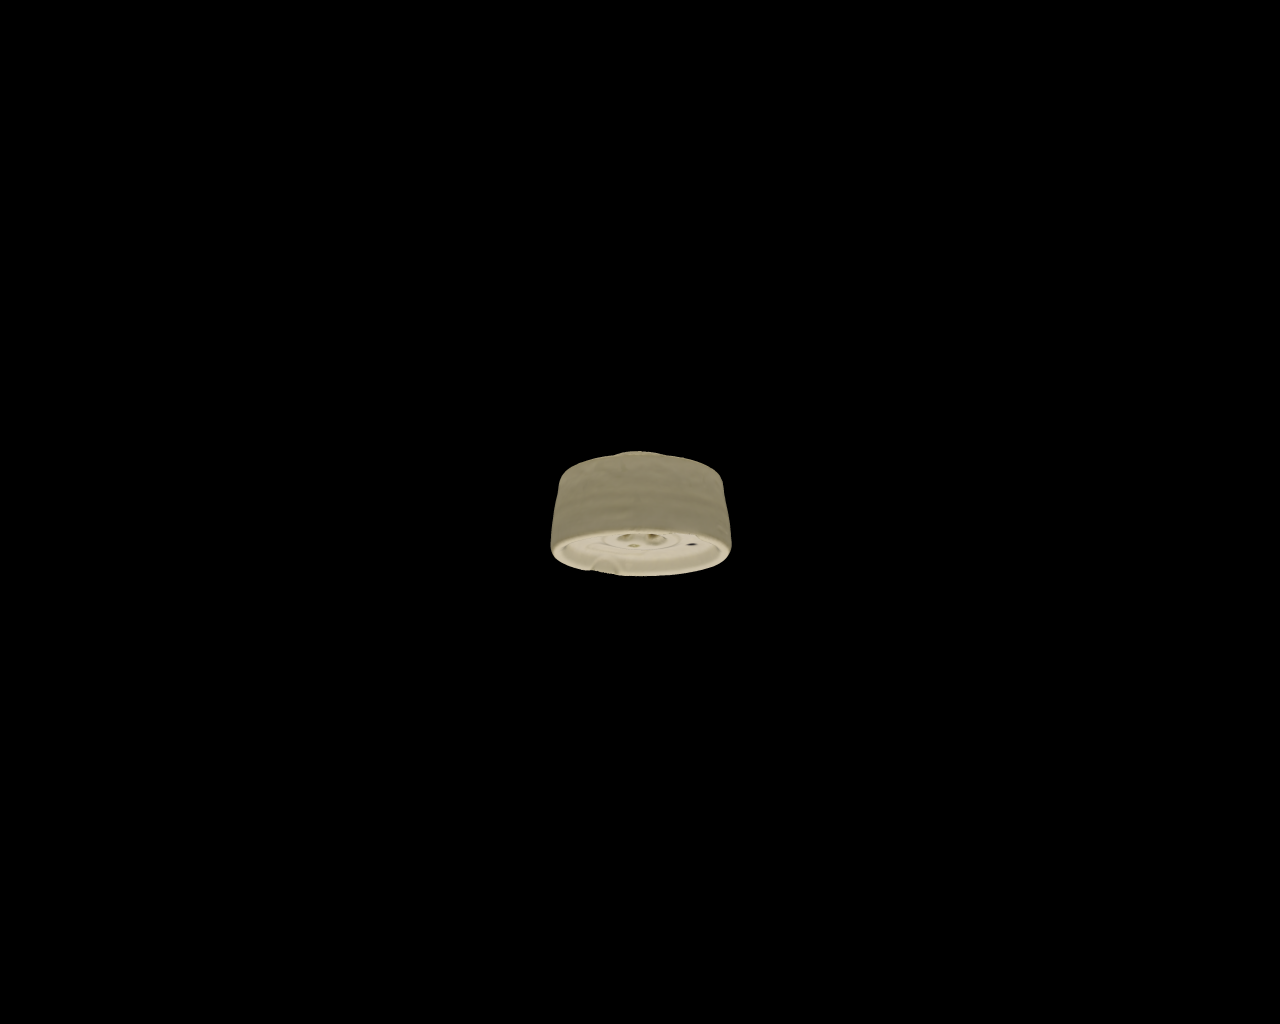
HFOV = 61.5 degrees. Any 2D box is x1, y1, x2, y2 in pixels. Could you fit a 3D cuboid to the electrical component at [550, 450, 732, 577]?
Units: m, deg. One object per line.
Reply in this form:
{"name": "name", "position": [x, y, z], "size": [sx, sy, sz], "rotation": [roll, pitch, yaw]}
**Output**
{"name": "electrical component", "position": [0.001, -0.003, 0.650], "size": [0.108, 0.060, 0.108], "rotation": [0, -17, 0]}
